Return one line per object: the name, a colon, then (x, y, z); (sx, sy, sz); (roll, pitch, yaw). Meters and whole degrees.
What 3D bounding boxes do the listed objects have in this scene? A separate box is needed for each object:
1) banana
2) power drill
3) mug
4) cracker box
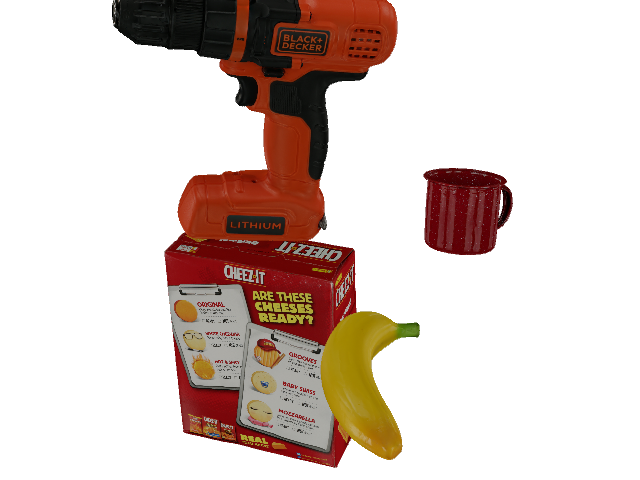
banana: (0.033, 0.095, 0.786); (0.070, 0.037, 0.197); (4, 23, 8)
power drill: (-0.052, -0.087, 0.724); (0.184, 0.188, 0.057); (3, 39, -12)
mug: (0.170, -0.034, 1.213); (0.117, 0.081, 0.093); (-8, 19, -33)
cracker box: (-0.051, 0.098, 1.006); (0.164, 0.214, 0.072); (10, 32, 18)
